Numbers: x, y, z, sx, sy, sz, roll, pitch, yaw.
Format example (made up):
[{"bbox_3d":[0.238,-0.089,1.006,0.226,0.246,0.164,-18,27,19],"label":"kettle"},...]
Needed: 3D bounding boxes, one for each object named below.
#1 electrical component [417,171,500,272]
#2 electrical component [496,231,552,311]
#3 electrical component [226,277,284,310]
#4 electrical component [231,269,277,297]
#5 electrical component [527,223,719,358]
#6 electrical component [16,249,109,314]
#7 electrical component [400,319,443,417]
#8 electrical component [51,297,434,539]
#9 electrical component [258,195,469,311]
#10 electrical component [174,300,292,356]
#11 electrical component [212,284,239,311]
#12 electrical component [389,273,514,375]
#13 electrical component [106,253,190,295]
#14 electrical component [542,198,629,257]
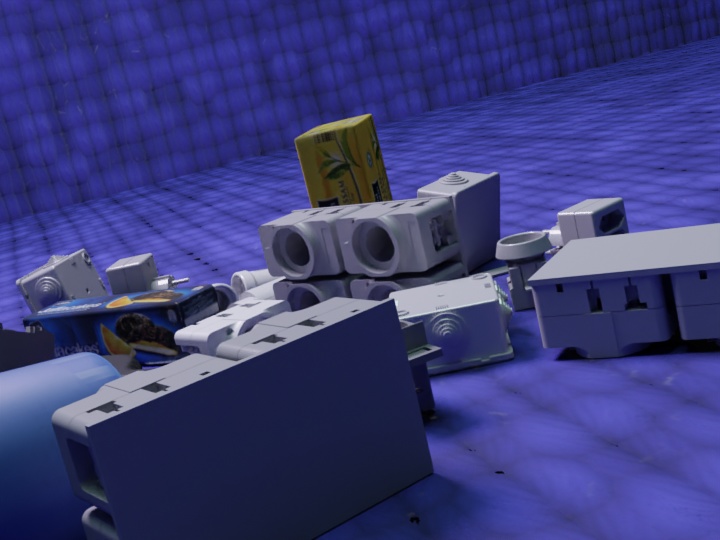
[{"bbox_3d":[0.099,-0.048,1.081,0.048,0.099,0.100,11,24,34],"label":"electrical component"},{"bbox_3d":[0.142,-0.001,0.912,0.048,0.055,0.066,-12,12,6],"label":"electrical component"},{"bbox_3d":[-0.094,0.038,1.021,0.081,0.043,0.043,-22,15,-36],"label":"electrical component"},{"bbox_3d":[-0.108,0.018,1.141,0.046,0.040,0.040,-13,10,-31],"label":"electrical component"},{"bbox_3d":[0.227,0.012,0.751,0.186,0.060,0.105,-6,14,30],"label":"electrical component"},{"bbox_3d":[-0.313,0.031,1.162,0.048,0.099,0.099,-24,9,14],"label":"electrical component"},{"bbox_3d":[0.019,0.066,0.716,0.042,0.063,0.081,-17,13,-23],"label":"electrical component"},{"bbox_3d":[-0.059,0.093,0.579,0.186,0.105,0.060,-21,14,-34],"label":"electrical component"},{"bbox_3d":[0.000,0.000,0.943,0.186,0.105,0.060,-2,16,42],"label":"electrical component"},{"bbox_3d":[-0.099,0.061,0.900,0.089,0.050,0.056,-24,16,-41],"label":"electrical component"},{"bbox_3d":[-0.151,0.034,1.114,0.040,0.040,0.046,-19,7,-26],"label":"electrical component"},{"bbox_3d":[0.066,0.041,0.821,0.100,0.048,0.099,-11,12,5],"label":"electrical component"},{"bbox_3d":[-0.208,0.026,1.101,0.076,0.083,0.047,-12,12,7],"label":"electrical component"},{"bbox_3d":[0.192,-0.025,0.944,0.047,0.065,0.077,-23,16,-39],"label":"electrical component"}]
